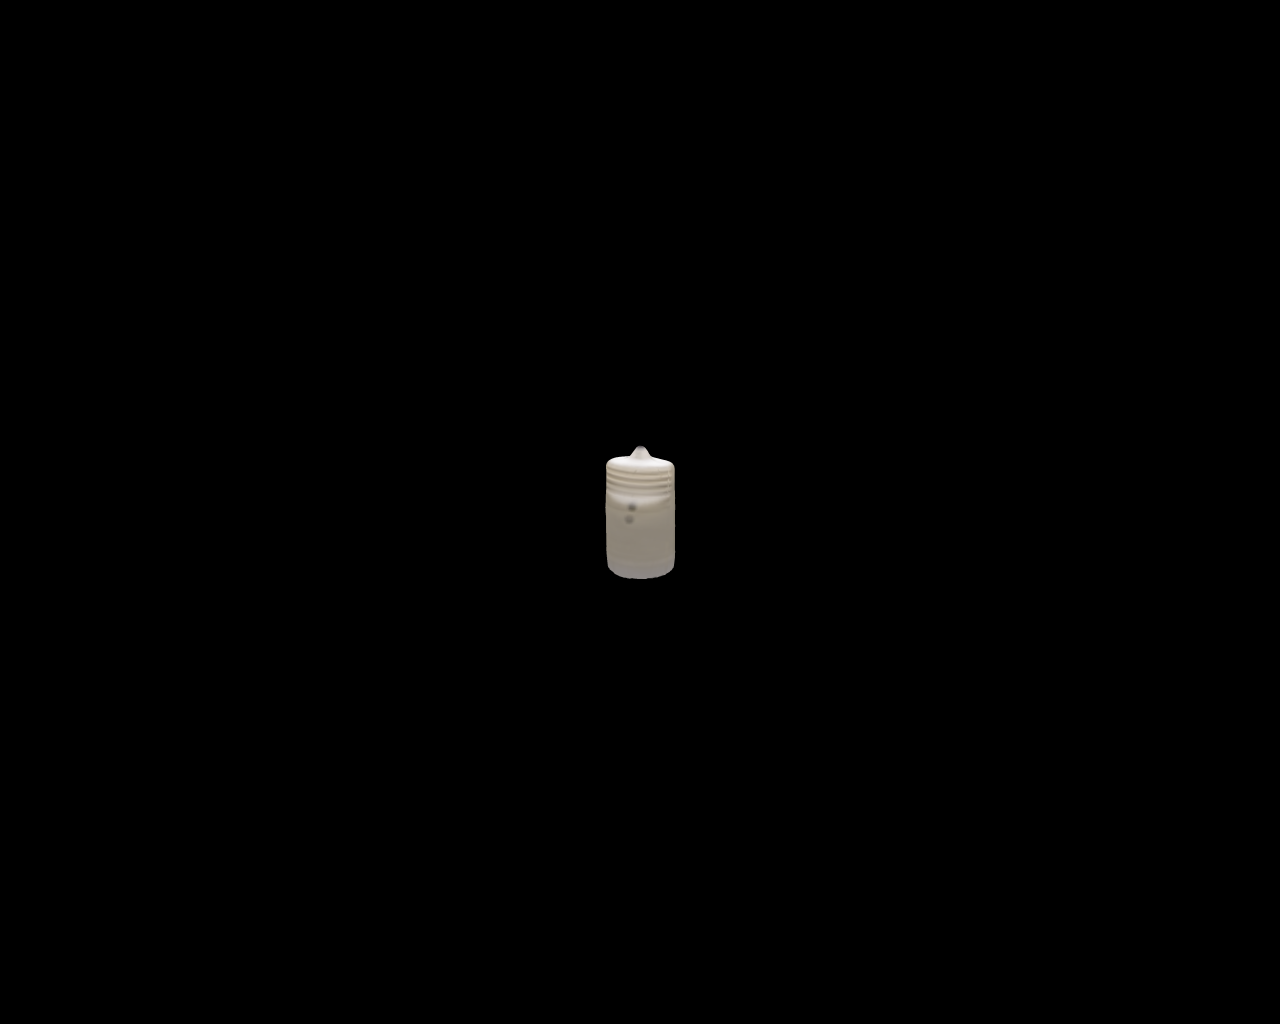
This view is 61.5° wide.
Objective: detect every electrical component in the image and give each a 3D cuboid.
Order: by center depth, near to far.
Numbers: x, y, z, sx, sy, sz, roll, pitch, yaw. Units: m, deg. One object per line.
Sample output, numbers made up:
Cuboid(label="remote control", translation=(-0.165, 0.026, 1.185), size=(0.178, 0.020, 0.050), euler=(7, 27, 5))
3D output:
Cuboid(label="electrical component", translation=(0.001, -0.003, 0.650), size=(0.043, 0.080, 0.043), euler=(0, 18, 0))
